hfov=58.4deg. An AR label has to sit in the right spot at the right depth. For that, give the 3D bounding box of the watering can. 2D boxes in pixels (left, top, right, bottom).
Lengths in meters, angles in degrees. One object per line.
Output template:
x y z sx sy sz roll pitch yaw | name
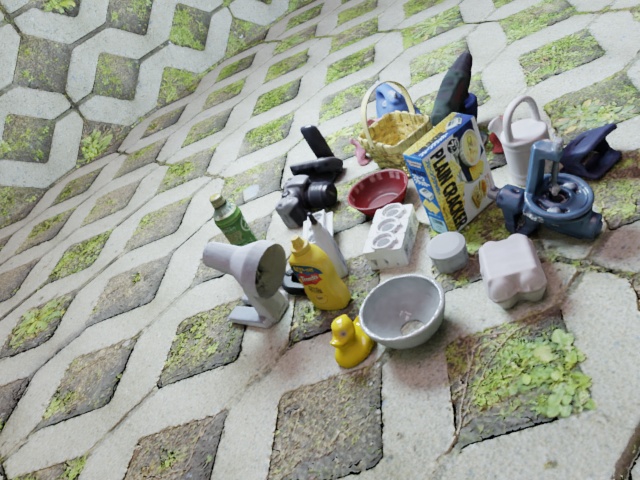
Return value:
0.436 -0.221 1.240 0.172 0.194 0.101 10 49 44 | watering can

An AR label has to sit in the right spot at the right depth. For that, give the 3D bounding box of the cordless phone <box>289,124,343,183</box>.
-0.029 -0.246 1.625 0.147 0.185 0.094 -9 38 28 | cordless phone

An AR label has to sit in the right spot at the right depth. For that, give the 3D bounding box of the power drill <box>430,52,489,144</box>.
0.350 -0.323 1.425 0.075 0.209 0.230 2 44 38 | power drill

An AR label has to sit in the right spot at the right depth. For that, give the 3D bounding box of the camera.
-0.033 -0.116 1.531 0.136 0.101 0.143 -2 42 35 | camera

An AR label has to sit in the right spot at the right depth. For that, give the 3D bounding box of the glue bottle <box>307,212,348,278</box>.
0.012 0.005 1.270 0.037 0.173 0.078 -23 34 9 | glue bottle

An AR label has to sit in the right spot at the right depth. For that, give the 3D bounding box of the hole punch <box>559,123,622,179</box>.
0.559 -0.192 1.203 0.109 0.091 0.100 -40 35 -16 | hole punch

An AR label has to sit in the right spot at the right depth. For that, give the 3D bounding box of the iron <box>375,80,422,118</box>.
0.207 -0.412 1.711 0.118 0.142 0.257 -29 33 0 | iron

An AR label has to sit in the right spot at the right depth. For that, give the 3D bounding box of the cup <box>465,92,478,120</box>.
0.371 -0.319 1.509 0.118 0.095 0.091 -43 36 -21 | cup

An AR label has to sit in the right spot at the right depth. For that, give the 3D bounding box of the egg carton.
0.349 0.054 1.050 0.107 0.070 0.150 -18 35 16 | egg carton

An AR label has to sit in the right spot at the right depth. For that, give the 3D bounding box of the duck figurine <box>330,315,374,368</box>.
0.055 0.178 1.087 0.077 0.086 0.105 5 46 40 | duck figurine

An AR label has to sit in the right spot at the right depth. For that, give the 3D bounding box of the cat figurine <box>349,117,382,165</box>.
0.143 -0.292 1.620 0.127 0.118 0.067 -26 33 5 | cat figurine

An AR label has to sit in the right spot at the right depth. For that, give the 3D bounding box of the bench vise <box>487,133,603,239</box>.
0.402 -0.091 1.067 0.206 0.220 0.121 -5 40 32 | bench vise

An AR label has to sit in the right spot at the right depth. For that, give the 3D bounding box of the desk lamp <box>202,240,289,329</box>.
-0.151 0.090 1.240 0.202 0.214 0.118 0 43 37 | desk lamp

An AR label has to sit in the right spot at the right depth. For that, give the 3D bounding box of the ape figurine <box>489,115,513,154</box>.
0.444 -0.257 1.375 0.076 0.092 0.077 -29 33 1 | ape figurine

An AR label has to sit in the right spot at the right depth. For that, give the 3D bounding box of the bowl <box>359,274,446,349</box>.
0.161 0.145 1.063 0.167 0.075 0.167 -19 34 14 | bowl
